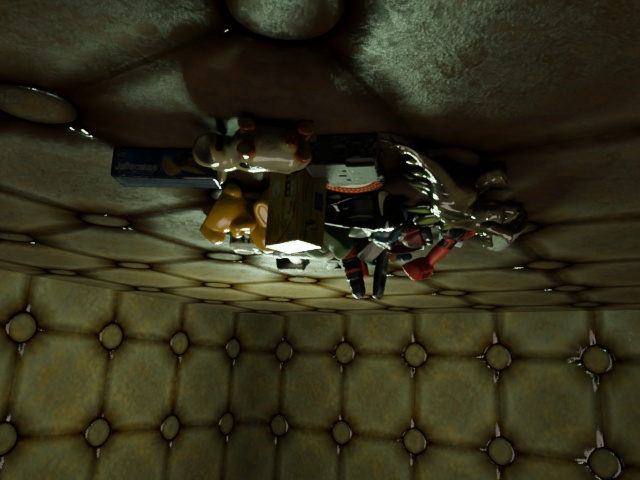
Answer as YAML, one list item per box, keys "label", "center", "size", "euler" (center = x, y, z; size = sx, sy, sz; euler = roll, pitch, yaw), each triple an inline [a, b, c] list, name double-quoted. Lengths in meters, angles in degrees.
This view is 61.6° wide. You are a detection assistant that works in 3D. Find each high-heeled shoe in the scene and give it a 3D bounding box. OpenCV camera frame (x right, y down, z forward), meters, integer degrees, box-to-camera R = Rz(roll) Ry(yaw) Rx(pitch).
- label: "high-heeled shoe"
  center: [0.070, -0.054, 1.128]
  size: [0.145, 0.086, 0.249]
  euler: [-14, -165, -14]

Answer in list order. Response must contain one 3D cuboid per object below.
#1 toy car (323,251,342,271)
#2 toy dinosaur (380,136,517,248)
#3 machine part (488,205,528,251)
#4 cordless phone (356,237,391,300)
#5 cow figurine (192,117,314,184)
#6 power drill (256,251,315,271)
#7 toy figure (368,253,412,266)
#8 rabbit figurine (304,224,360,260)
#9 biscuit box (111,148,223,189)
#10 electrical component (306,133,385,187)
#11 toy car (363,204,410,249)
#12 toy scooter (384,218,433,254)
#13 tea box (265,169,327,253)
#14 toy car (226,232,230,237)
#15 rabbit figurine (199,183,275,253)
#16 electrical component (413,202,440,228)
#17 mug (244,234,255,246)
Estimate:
- label: "toy car"
  center: [0.036, 0.044, 1.642]
  size: [0.056, 0.073, 0.201]
  euler: [-2, 165, 4]
- label: "toy dinosaur"
  center: [0.263, -0.080, 1.045]
  size: [0.199, 0.105, 0.470]
  euler: [0, 156, 29]
- label: "machine part"
  center: [0.433, -0.027, 1.269]
  size: [0.079, 0.079, 0.243]
  euler: [1, 165, 8]
- label: "cordless phone"
  center: [0.149, 0.067, 1.486]
  size: [0.089, 0.184, 0.146]
  euler: [1, 167, 28]
- label: "cow figurine"
  center: [-0.113, -0.148, 0.895]
  size: [0.195, 0.085, 0.127]
  euler: [1, 165, -9]
- label: "power drill"
  center: [-0.111, 0.036, 1.658]
  size: [0.232, 0.086, 0.207]
  euler: [0, 158, 2]
- label: "toy figure"
  center: [0.208, 0.049, 1.661]
  size: [0.155, 0.064, 0.057]
  euler: [-9, 125, 25]
- label: "rabbit figurine"
  center: [-0.003, -0.004, 1.320]
  size: [0.159, 0.121, 0.170]
  euler: [23, 147, -12]
- label: "biscuit box"
  center: [-0.288, -0.135, 1.019]
  size: [0.203, 0.059, 0.062]
  euler: [2, 167, 4]
- label: "electrical component"
  center: [0.044, -0.138, 0.949]
  size: [0.134, 0.058, 0.114]
  euler: [-1, 164, 15]
- label: "toy car"
  center: [0.143, -0.044, 1.248]
  size: [0.103, 0.109, 0.161]
  euler: [26, 179, 2]
- label: "toy scooter"
  center: [0.221, -0.006, 1.384]
  size: [0.135, 0.075, 0.183]
  euler: [-10, 166, 10]
- label: "tea box"
  center: [-0.044, -0.067, 1.015]
  size: [0.098, 0.169, 0.068]
  euler: [-9, 162, 44]
- label: "toy car"
  center: [-0.211, -0.027, 1.459]
  size: [0.202, 0.053, 0.089]
  euler: [10, 161, -21]
- label: "rabbit figurine"
  center: [-0.152, -0.047, 1.189]
  size: [0.173, 0.122, 0.162]
  euler: [38, 116, -8]
- label: "electrical component"
  center: [0.259, -0.059, 1.241]
  size: [0.078, 0.045, 0.102]
  euler: [-3, 165, 30]
- label: "mug"
  center: [-0.131, -0.043, 1.282]
  size: [0.107, 0.109, 0.080]
  euler: [-10, 150, 7]
